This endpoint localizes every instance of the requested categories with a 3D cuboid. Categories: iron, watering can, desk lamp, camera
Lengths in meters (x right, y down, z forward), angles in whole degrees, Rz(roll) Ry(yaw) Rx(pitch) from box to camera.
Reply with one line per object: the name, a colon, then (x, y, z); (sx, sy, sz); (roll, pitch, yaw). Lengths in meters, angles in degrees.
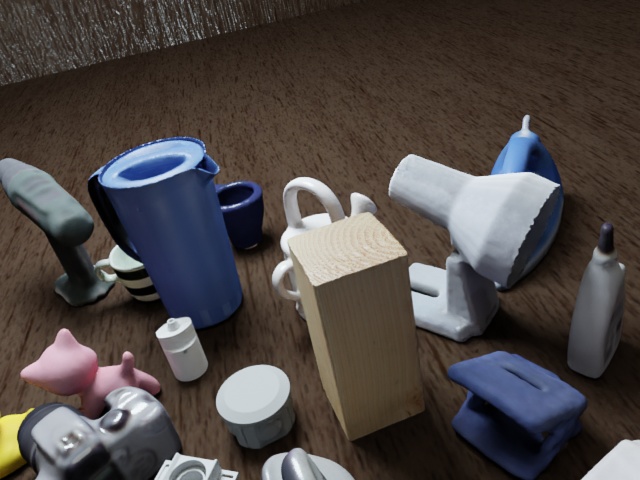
iron: (0.272, -0.063, 0.796); (0.118, 0.142, 0.259); (5, 36, 24)
watering can: (0.005, 0.002, 0.735); (0.100, 0.194, 0.173); (4, 36, 24)
desk lamp: (0.160, 0.009, 0.656); (0.202, 0.214, 0.118); (15, 42, 36)
camera: (-0.244, 0.205, 0.593); (0.136, 0.101, 0.143); (18, 43, 38)

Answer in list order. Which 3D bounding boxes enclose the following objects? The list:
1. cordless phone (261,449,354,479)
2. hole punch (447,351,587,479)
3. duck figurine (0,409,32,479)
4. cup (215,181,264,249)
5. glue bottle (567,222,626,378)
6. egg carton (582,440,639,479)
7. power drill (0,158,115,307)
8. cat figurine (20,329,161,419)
cordless phone: (-0.001, 0.201, 0.442); (0.094, 0.185, 0.147); (-22, 34, -16)
hole punch: (0.186, 0.150, 0.547); (0.101, 0.091, 0.108); (-31, 37, -27)
duck figurine: (-0.365, 0.211, 0.636); (0.105, 0.086, 0.077); (-23, 34, -17)
cup: (-0.137, -0.039, 0.936); (0.092, 0.095, 0.117); (-31, 37, -27)
glue bottle: (0.285, 0.056, 0.582); (0.037, 0.173, 0.078); (19, 44, 39)
egg carton: (0.242, 0.225, 0.434); (0.150, 0.069, 0.107); (-29, 37, -25)
power drill: (-0.401, -0.010, 0.872); (0.228, 0.209, 0.076); (21, 45, 40)
cat figurine: (-0.266, 0.154, 0.662); (0.127, 0.118, 0.067); (-6, 33, 9)
